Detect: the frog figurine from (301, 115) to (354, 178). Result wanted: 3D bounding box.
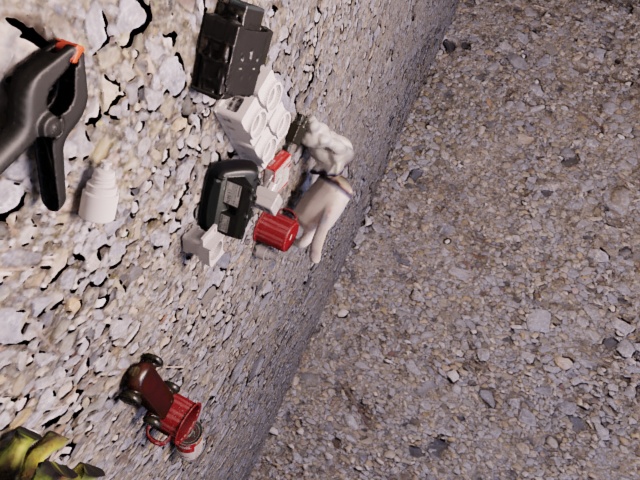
[{"bbox_3d":[0.012,-0.244,1.271,0.123,0.156,0.139,-26,31,-11],"label":"frog figurine"}]

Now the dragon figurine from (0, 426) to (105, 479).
[{"bbox_3d":[-0.406,0.353,0.611,0.123,0.246,0.403,31,-17,15],"label":"dragon figurine"}]

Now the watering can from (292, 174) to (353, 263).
[{"bbox_3d":[0.004,-0.066,1.317,0.103,0.224,0.351,35,5,-20],"label":"watering can"}]
